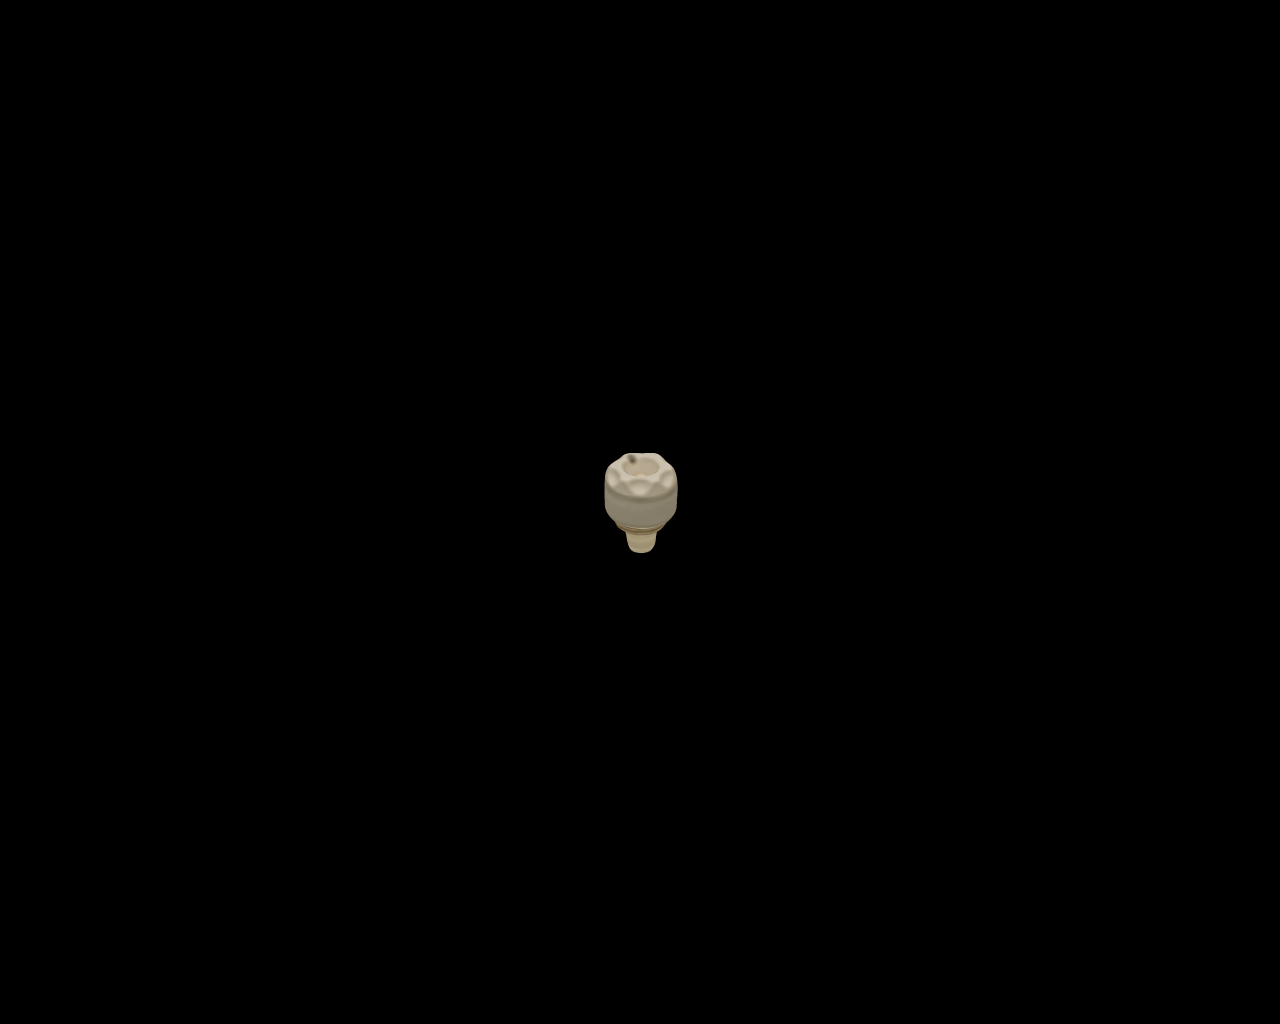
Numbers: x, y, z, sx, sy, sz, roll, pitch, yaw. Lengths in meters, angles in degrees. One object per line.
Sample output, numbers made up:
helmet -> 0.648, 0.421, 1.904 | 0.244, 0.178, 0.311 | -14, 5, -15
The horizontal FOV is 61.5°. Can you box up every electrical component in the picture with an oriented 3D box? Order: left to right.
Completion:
electrical component -> 0.001, -0.003, 0.650 | 0.043, 0.062, 0.043 | 0, 33, 0
